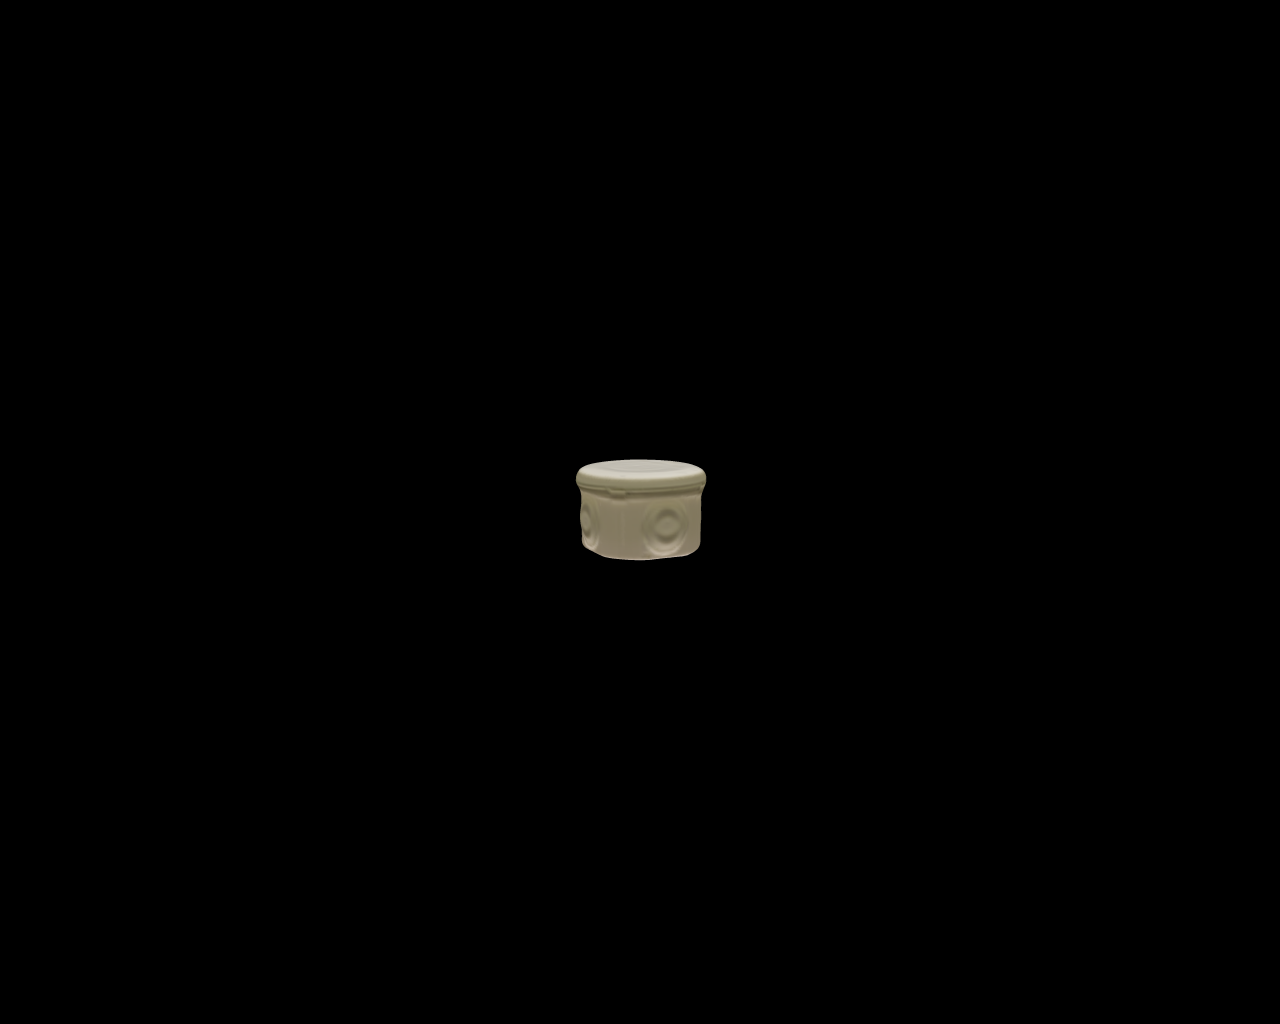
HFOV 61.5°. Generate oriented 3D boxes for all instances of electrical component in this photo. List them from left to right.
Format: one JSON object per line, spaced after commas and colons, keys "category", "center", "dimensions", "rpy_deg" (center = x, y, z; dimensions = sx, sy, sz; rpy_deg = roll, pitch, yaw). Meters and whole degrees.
{"category": "electrical component", "center": [0.001, -0.003, 0.650], "dimensions": [0.080, 0.051, 0.080], "rpy_deg": [0, 11, 0]}
